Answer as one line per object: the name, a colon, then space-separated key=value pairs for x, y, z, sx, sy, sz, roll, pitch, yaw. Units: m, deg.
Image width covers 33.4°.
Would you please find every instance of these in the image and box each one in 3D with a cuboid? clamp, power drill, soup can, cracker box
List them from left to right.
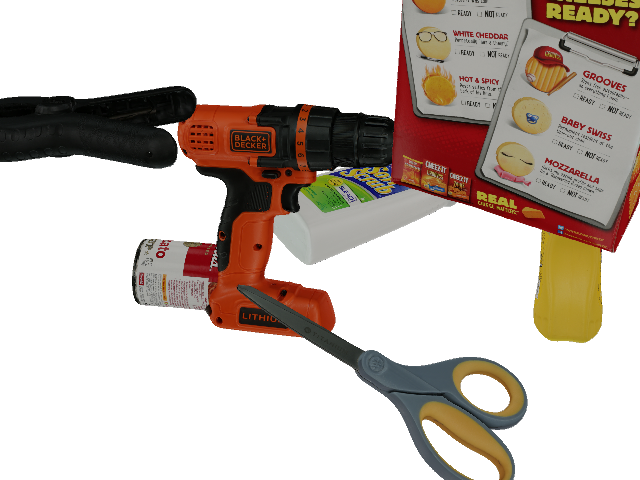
clamp: x=-0.163 y=-0.078 z=0.707 sx=0.171 sy=0.039 sz=0.120 roll=4 pitch=18 yaw=8
soup can: x=-0.127 y=0.035 z=1.050 sx=0.102 sy=0.068 sz=0.068 roll=5 pitch=1 yaw=7
power drill: x=-0.024 y=-0.018 z=0.865 sx=0.184 sy=0.188 sz=0.057 roll=5 pitch=16 yaw=15
cracker box: x=0.136 y=-0.113 z=0.674 sx=0.164 sy=0.214 sz=0.072 roll=19 pitch=44 yaw=20

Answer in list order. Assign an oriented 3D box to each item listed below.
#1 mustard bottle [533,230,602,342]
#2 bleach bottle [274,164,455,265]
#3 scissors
mustard bottle: x=0.211 y=-0.018 z=0.894 sx=0.058 sy=0.192 sz=0.096 roll=3 pitch=19 yaw=14
bleach bottle: x=0.070 y=-0.055 z=1.200 sx=0.250 sy=0.068 sz=0.103 roll=-21 pitch=43 yaw=-23
scissors: x=0.049 y=0.073 z=0.664 sx=0.096 sy=0.202 sz=0.016 roll=-40 pitch=-11 yaw=-36
